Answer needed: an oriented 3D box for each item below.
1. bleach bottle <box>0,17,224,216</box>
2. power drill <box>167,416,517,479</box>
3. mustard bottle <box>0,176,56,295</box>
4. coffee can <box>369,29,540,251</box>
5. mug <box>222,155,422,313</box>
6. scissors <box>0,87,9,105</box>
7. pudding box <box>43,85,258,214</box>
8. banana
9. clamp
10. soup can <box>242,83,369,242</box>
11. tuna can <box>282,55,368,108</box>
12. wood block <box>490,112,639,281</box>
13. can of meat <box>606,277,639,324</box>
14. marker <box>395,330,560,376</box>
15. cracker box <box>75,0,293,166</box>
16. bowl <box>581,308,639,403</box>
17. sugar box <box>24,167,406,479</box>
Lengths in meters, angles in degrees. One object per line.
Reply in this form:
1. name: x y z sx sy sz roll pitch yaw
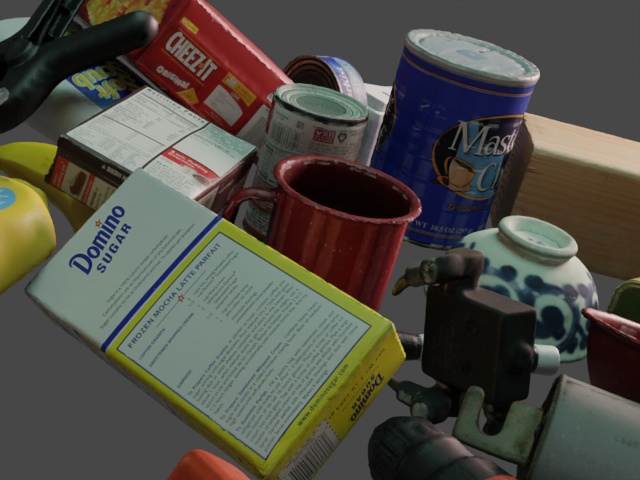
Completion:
1. bleach bottle: -0.149 -0.088 0.791 0.251 0.068 0.102 34 30 31
2. power drill: 0.030 0.122 0.416 0.187 0.057 0.185 10 16 -39
3. mustard bottle: -0.191 0.009 0.544 0.096 0.058 0.191 -12 17 18
4. coffee can: 0.096 -0.077 0.814 0.102 0.140 0.103 13 24 -6
5. mug: -0.004 0.001 0.659 0.117 0.081 0.093 10 25 -13
6. scissors: -0.239 -0.033 0.617 0.096 0.016 0.201 38 47 25
7. pudding box: -0.100 -0.047 0.659 0.090 0.039 0.113 29 28 6
8. banana: -0.156 -0.018 0.671 0.069 0.037 0.198 -28 42 -26
9. clamp: -0.193 -0.122 0.741 0.120 0.171 0.039 28 -19 45
10. soup can: -0.010 -0.049 0.737 0.068 0.102 0.068 12 24 -6
11. tuna can: 0.000 -0.113 0.901 0.033 0.086 0.086 -6 32 -42
12. wood block: 0.249 -0.023 0.852 0.206 0.091 0.090 15 25 -3
13. can of meat: 0.256 0.061 0.720 0.083 0.057 0.102 -9 34 -39
14. marker: 0.088 0.068 0.646 0.121 0.020 0.020 7 25 -18
15. cracker box: -0.121 -0.162 0.865 0.164 0.072 0.214 38 2 -46
16. bowl: 0.211 0.094 0.589 0.162 0.055 0.162 22 5 -2
17. sugar box: -0.055 0.042 0.532 0.176 0.048 0.093 31 71 32
